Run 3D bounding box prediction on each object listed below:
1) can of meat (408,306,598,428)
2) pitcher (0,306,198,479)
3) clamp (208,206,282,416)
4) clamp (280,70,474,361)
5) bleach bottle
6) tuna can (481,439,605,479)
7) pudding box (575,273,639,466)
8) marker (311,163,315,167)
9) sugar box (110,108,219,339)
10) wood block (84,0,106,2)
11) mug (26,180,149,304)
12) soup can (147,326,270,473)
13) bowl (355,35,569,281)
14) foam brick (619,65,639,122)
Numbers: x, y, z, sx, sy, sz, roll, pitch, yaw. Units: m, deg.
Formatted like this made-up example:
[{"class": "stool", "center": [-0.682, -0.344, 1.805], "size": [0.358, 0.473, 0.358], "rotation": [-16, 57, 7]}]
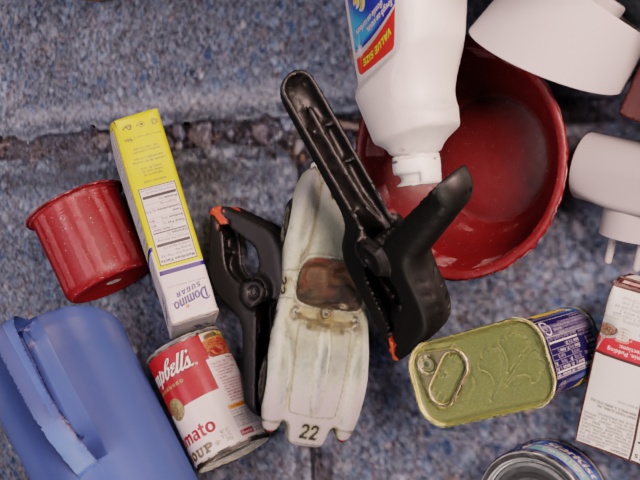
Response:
[{"class": "can of meat", "center": [0.123, 0.081, 0.699], "size": [0.102, 0.083, 0.057], "rotation": [-21, 82, 37]}, {"class": "pitcher", "center": [-0.183, 0.172, 0.872], "size": [0.243, 0.148, 0.145], "rotation": [50, 128, 40]}, {"class": "clamp", "center": [-0.033, 0.042, 0.849], "size": [0.120, 0.039, 0.171], "rotation": [-25, 78, 21]}, {"class": "clamp", "center": [0.049, 0.003, 0.679], "size": [0.165, 0.036, 0.210], "rotation": [34, 149, 48]}, {"class": "bleach bottle", "center": [0.056, -0.160, 0.668], "size": [0.103, 0.068, 0.251], "rotation": [-2, 94, 61]}, {"class": "tuna can", "center": [0.150, 0.180, 0.719], "size": [0.086, 0.033, 0.086], "rotation": [4, 96, 37]}, {"class": "pudding box", "center": [0.215, 0.086, 0.658], "size": [0.090, 0.039, 0.113], "rotation": [18, 106, 34]}, {"class": "marker", "center": [-0.005, 0.001, 0.814], "size": [0.020, 0.020, 0.121], "rotation": [0, 78, 38]}, {"class": "sugar box", "center": [-0.129, -0.011, 0.888], "size": [0.093, 0.048, 0.176], "rotation": [126, 124, -76]}, {"class": "wood block", "center": [-0.149, -0.261, 0.880], "size": [0.207, 0.090, 0.091], "rotation": [-1, 92, 38]}, {"class": "mug", "center": [-0.204, 0.008, 0.955], "size": [0.081, 0.093, 0.117], "rotation": [63, 156, 9]}, {"class": "soup can", "center": [-0.092, 0.132, 0.883], "size": [0.069, 0.068, 0.102], "rotation": [-38, 72, 34]}, {"class": "bowl", "center": [0.103, -0.055, 0.721], "size": [0.162, 0.055, 0.162], "rotation": [4, 96, 38]}, {"class": "foam brick", "center": [0.222, -0.099, 0.628], "size": [0.053, 0.051, 0.078], "rotation": [31, 112, 32]}]
